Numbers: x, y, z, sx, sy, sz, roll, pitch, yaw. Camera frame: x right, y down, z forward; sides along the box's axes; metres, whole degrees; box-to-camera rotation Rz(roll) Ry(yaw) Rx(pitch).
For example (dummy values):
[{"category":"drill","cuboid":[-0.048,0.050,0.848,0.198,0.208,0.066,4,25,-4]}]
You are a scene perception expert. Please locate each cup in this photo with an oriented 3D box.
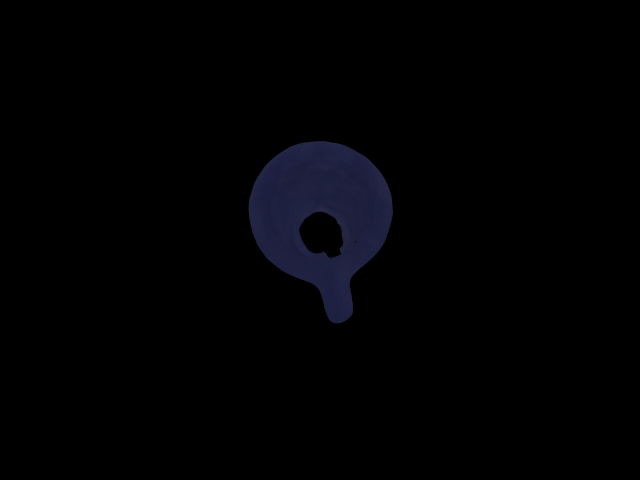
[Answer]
[{"category":"cup","cuboid":[0.004,0.001,0.400,0.091,0.095,0.118,-11,78,-2]}]
